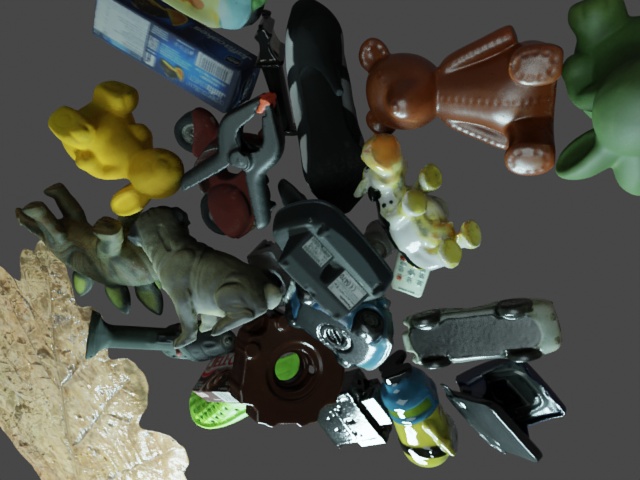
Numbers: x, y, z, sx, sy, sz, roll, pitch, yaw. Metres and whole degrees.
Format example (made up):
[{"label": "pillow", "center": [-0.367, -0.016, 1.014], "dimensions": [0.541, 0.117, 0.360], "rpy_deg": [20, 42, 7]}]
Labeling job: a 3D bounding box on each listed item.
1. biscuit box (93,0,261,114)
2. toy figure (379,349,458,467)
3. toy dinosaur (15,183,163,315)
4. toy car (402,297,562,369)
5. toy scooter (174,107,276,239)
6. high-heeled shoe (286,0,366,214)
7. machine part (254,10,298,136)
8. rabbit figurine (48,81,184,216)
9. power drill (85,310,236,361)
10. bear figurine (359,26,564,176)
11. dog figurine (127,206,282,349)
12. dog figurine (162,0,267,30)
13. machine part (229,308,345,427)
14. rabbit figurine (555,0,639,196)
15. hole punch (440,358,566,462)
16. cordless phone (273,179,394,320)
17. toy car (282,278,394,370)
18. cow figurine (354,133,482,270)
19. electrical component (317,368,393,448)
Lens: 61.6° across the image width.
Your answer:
[{"label": "biscuit box", "center": [-0.172, -0.233, 0.650], "dimensions": [0.203, 0.063, 0.059], "rpy_deg": [32, 128, 5]}, {"label": "toy figure", "center": [0.139, 0.250, 0.790], "dimensions": [0.089, 0.082, 0.180], "rpy_deg": [-21, 111, 31]}, {"label": "toy dinosaur", "center": [-0.314, 0.024, 0.866], "dimensions": [0.472, 0.105, 0.198], "rpy_deg": [15, 134, 20]}, {"label": "toy car", "center": [0.200, 0.119, 0.686], "dimensions": [0.202, 0.056, 0.073], "rpy_deg": [-14, 91, 34]}, {"label": "toy scooter", "center": [-0.107, -0.089, 0.704], "dimensions": [0.135, 0.075, 0.183], "rpy_deg": [-7, 112, 27]}, {"label": "high-heeled shoe", "center": [0.002, -0.146, 0.629], "dimensions": [0.086, 0.145, 0.248], "rpy_deg": [-16, 147, -9]}, {"label": "machine part", "center": [-0.051, -0.184, 0.620], "dimensions": [0.039, 0.084, 0.138], "rpy_deg": [-11, 130, 1]}, {"label": "rabbit figurine", "center": [-0.262, -0.105, 0.736], "dimensions": [0.173, 0.122, 0.162], "rpy_deg": [28, 136, 13]}, {"label": "power drill", "center": [-0.260, 0.153, 0.852], "dimensions": [0.232, 0.207, 0.086], "rpy_deg": [-20, 70, 62]}, {"label": "bear figurine", "center": [0.125, -0.140, 0.521], "dimensions": [0.196, 0.132, 0.120], "rpy_deg": [5, 121, 17]}, {"label": "dog figurine", "center": [-0.154, 0.027, 0.724], "dimensions": [0.172, 0.121, 0.190], "rpy_deg": [-21, 92, 7]}, {"label": "dog figurine", "center": [-0.113, -0.343, 0.521], "dimensions": [0.192, 0.108, 0.219], "rpy_deg": [35, 127, 13]}, {"label": "machine part", "center": [-0.044, 0.185, 0.781], "dimensions": [0.179, 0.179, 0.056], "rpy_deg": [60, 160, -16]}, {"label": "rabbit figurine", "center": [0.249, -0.118, 0.442], "dimensions": [0.121, 0.170, 0.158], "rpy_deg": [17, 125, 17]}, {"label": "hole punch", "center": [0.249, 0.220, 0.724], "dimensions": [0.142, 0.092, 0.116], "rpy_deg": [45, 158, -9]}, {"label": "cordless phone", "center": [-0.001, -0.002, 0.660], "dimensions": [0.089, 0.184, 0.146], "rpy_deg": [-41, 117, 4]}, {"label": "toy car", "center": [0.034, 0.093, 0.727], "dimensions": [0.162, 0.103, 0.109], "rpy_deg": [33, 138, 10]}, {"label": "cow figurine", "center": [0.094, -0.040, 0.602], "dimensions": [0.167, 0.068, 0.098], "rpy_deg": [52, 151, -7]}, {"label": "electrical component", "center": [0.055, 0.270, 0.860], "dimensions": [0.134, 0.058, 0.114], "rpy_deg": [-28, 107, 37]}]
